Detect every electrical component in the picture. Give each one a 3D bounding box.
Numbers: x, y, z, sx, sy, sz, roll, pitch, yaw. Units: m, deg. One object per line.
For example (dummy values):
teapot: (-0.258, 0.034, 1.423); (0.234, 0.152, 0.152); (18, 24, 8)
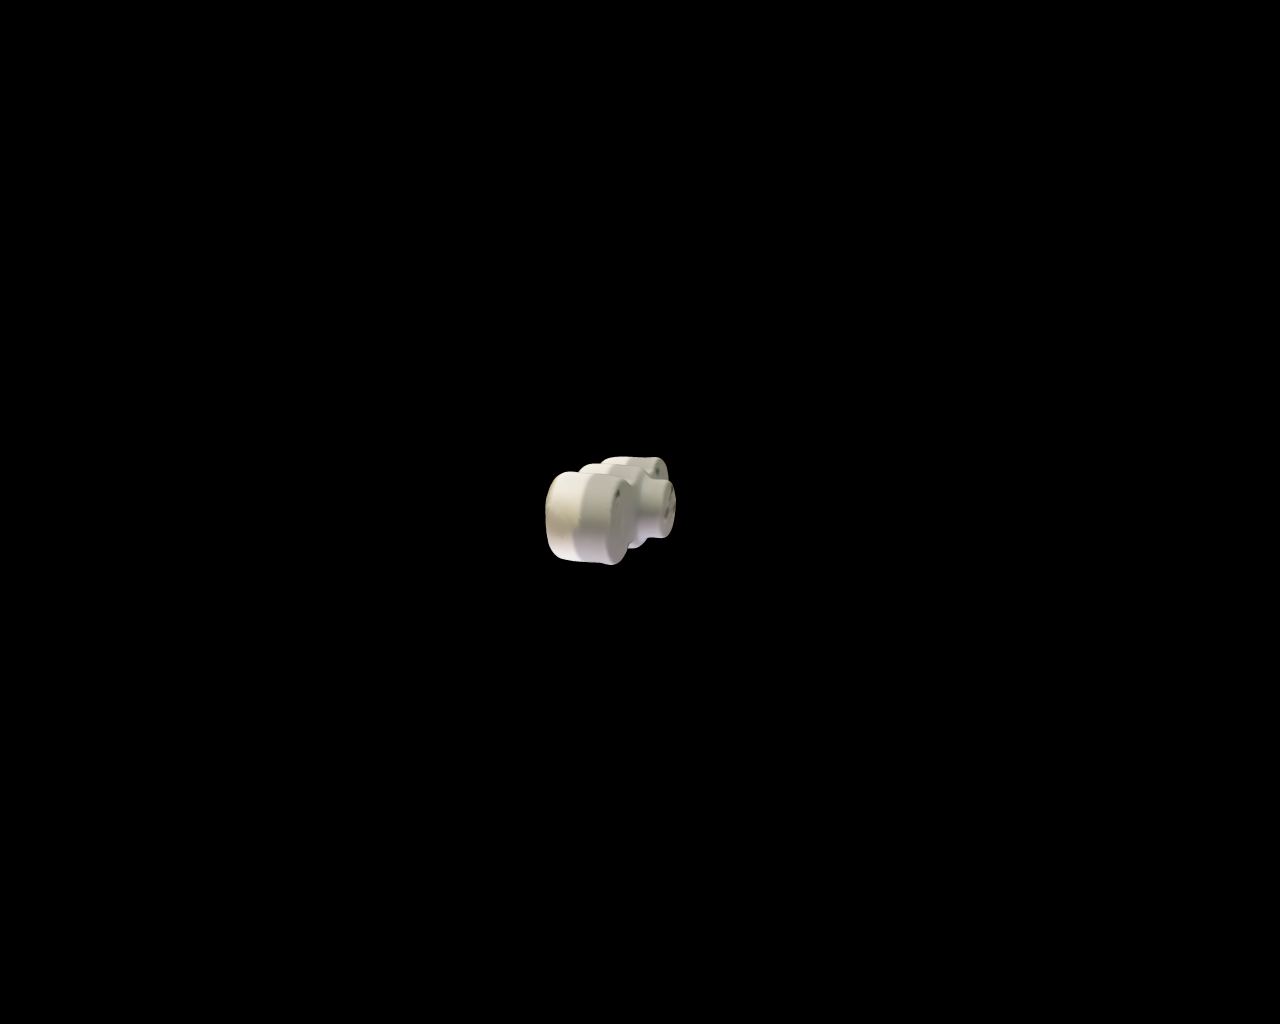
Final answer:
electrical component: (0.001, -0.003, 0.650); (0.074, 0.052, 0.138); (3, 10, 15)
